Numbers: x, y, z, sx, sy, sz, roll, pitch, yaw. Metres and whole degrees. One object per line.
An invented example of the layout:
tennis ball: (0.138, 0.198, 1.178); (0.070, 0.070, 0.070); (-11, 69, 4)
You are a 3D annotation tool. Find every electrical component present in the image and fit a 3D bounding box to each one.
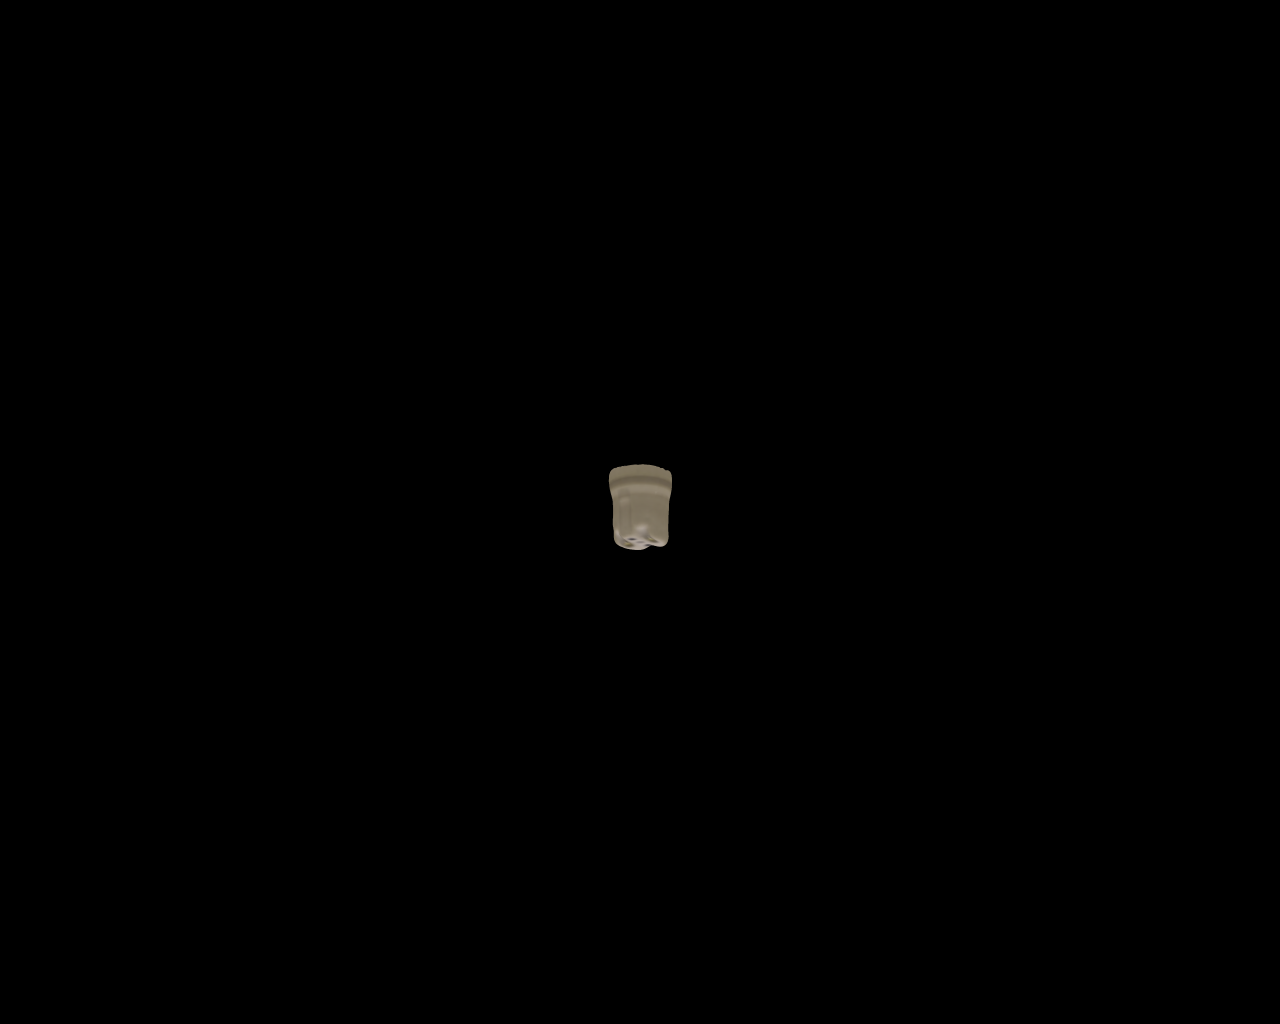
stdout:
electrical component: (0.001, -0.003, 0.650); (0.040, 0.046, 0.040); (0, -15, 0)
